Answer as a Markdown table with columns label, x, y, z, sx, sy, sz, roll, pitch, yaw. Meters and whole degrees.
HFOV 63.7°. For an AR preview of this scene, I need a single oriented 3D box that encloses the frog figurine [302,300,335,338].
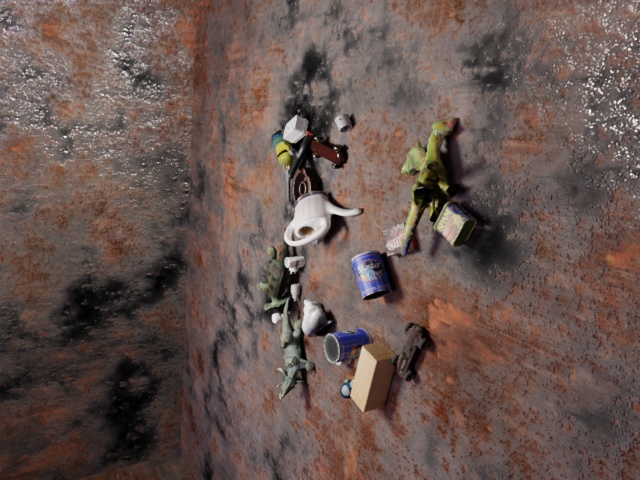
| label | x | y | z | sx | sy | sz | roll | pitch | yaw |
| --- | --- | --- | --- | --- | --- | --- | --- | --- | --- |
| frog figurine | -0.032 | 0.304 | 2.058 | 0.162 | 0.124 | 0.134 | 52 | 155 | 28 |

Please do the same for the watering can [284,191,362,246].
| label | x | y | z | sx | sy | sz | roll | pitch | yaw |
| --- | --- | --- | --- | --- | --- | --- | --- | --- | --- |
| watering can | 0.006 | -0.099 | 1.973 | 0.344 | 0.102 | 0.230 | -26 | 43 | 23 |

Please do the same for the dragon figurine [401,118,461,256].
| label | x | y | z | sx | sy | sz | roll | pitch | yaw |
| --- | --- | --- | --- | --- | --- | --- | --- | --- | --- |
| dragon figurine | 0.299 | -0.175 | 1.531 | 0.248 | 0.122 | 0.402 | -99 | 29 | -53 |
